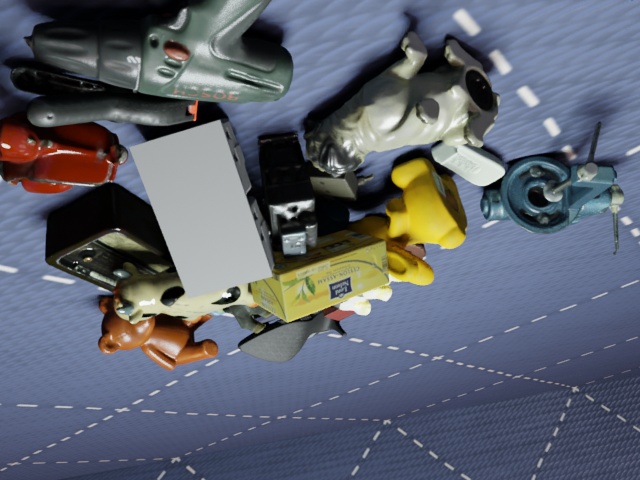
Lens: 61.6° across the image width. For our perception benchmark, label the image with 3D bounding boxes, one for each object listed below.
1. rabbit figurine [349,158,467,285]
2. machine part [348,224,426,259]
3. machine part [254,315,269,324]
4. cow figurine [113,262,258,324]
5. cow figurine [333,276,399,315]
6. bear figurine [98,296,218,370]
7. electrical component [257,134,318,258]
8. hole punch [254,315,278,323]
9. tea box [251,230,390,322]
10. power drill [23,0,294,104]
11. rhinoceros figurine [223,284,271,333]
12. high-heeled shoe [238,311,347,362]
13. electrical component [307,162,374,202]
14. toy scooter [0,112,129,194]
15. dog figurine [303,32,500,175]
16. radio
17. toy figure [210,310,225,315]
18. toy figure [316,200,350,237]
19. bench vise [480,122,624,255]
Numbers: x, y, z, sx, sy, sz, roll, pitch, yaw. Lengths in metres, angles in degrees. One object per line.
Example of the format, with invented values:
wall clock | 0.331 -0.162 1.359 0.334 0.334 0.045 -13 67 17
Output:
rabbit figurine | 0.125 -0.013 0.791 0.173 0.162 0.121 -24 160 27
machine part | 0.090 0.021 0.935 0.179 0.056 0.179 -8 152 -4
machine part | -0.130 0.149 1.073 0.039 0.084 0.138 -31 165 -17
cow figurine | -0.193 0.070 0.736 0.195 0.085 0.127 -14 158 10
cow figurine | 0.069 0.063 0.881 0.098 0.068 0.167 12 146 -23
bear figurine | -0.298 0.160 0.982 0.132 0.120 0.195 -26 143 17
electrical component | -0.041 -0.049 0.679 0.058 0.134 0.114 -10 149 -5
hole punch | -0.060 0.101 0.992 0.142 0.092 0.115 -34 148 29
tea box | -0.001 0.043 0.729 0.169 0.068 0.098 -17 -161 -29
power drill | -0.107 -0.196 0.448 0.232 0.086 0.207 6 143 -32
rhinoceros figurine | -0.073 0.056 0.826 0.190 0.112 0.073 -45 -177 24
high-heeled shoe | -0.061 0.164 1.056 0.249 0.145 0.086 1 108 -29
electrical component | 0.025 -0.088 0.732 0.078 0.045 0.102 6 158 29
toy scooter | -0.258 -0.085 0.536 0.135 0.075 0.184 4 179 -14
dog figurine | 0.093 -0.136 0.633 0.172 0.121 0.190 13 157 -32
radio | -0.270 0.020 0.778 0.131 0.073 0.229 -20 150 14
toy figure | -0.153 0.078 0.922 0.180 0.082 0.089 -19 152 19
toy figure | -0.001 -0.001 0.850 0.058 0.064 0.154 -43 171 -41
bench vise | 0.366 -0.067 0.792 0.224 0.129 0.240 8 169 2
